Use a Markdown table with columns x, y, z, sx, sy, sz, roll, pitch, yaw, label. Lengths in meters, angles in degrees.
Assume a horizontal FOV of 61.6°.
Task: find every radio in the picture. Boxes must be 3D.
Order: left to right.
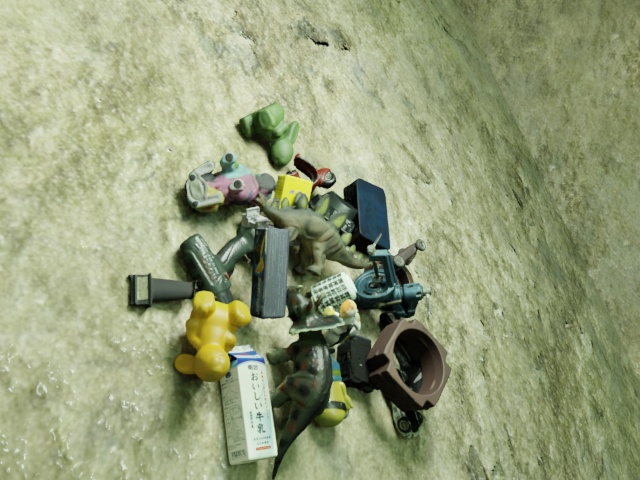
| x | y | z | sx | sy | sz | roll | pitch | yaw | label |
| --- | --- | --- | --- | --- | --- | --- | --- | --- | --- |
| 0.143 | -0.071 | 1.658 | 0.131 | 0.073 | 0.230 | 22 | 51 | -33 | radio |

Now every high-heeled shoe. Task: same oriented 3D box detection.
| x | y | z | sx | sy | sz | roll | pitch | yaw | label |
| --- | --- | --- | --- | --- | --- | --- | --- | --- | --- |
| 0.229 | 0.318 | 1.501 | 0.145 | 0.086 | 0.249 | 24 | 48 | -27 | high-heeled shoe |

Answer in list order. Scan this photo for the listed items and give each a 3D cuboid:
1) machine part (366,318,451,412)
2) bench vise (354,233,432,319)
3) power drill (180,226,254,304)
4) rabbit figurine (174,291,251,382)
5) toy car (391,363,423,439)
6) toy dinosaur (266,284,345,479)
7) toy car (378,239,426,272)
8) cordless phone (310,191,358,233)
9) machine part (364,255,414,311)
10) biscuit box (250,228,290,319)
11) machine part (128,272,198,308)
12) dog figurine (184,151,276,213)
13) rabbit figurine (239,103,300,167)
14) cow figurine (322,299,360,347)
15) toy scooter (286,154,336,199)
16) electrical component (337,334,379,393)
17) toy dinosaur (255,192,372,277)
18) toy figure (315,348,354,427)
| x | y | z | sx | sy | sz | roll | pitch | yaw | label |
| --- | --- | --- | --- | --- | --- | --- | --- | --- | --- |
| 0.230 | 0.323 | 1.390 | 0.201 | 0.087 | 0.201 | 46 | 49 | -6 | machine part |
| 0.182 | 0.110 | 1.442 | 0.129 | 0.224 | 0.240 | -64 | 145 | -47 | bench vise |
| -0.205 | 0.072 | 1.241 | 0.207 | 0.086 | 0.232 | -38 | 94 | -42 | power drill |
| -0.224 | 0.210 | 1.069 | 0.121 | 0.162 | 0.173 | 27 | 28 | -32 | rabbit figurine |
| 0.216 | 0.428 | 1.436 | 0.073 | 0.056 | 0.201 | -2 | 69 | -51 | toy car |
| -0.029 | 0.297 | 1.178 | 0.131 | 0.192 | 0.405 | 20 | 52 | -32 | toy dinosaur |
| 0.241 | 0.055 | 1.578 | 0.202 | 0.089 | 0.053 | -27 | 84 | -48 | toy car |
| 0.021 | -0.033 | 1.527 | 0.146 | 0.089 | 0.184 | 37 | 57 | -23 | cordless phone |
| 0.204 | 0.127 | 1.607 | 0.179 | 0.056 | 0.179 | 22 | 53 | -32 | machine part |
| -0.113 | 0.075 | 1.204 | 0.063 | 0.059 | 0.202 | 4 | 88 | -34 | biscuit box |
| -0.325 | 0.104 | 1.118 | 0.139 | 0.039 | 0.084 | 1 | 57 | -27 | machine part |
| -0.212 | -0.120 | 1.332 | 0.108 | 0.192 | 0.219 | 67 | 8 | 15 | dog figurine |
| -0.130 | -0.293 | 1.525 | 0.159 | 0.121 | 0.170 | -49 | 121 | -55 | rabbit figurine |
| 0.049 | 0.210 | 1.323 | 0.098 | 0.167 | 0.068 | 30 | 43 | -26 | cow figurine |
| -0.055 | -0.172 | 1.509 | 0.184 | 0.075 | 0.135 | -36 | 80 | -26 | toy scooter |
| 0.102 | 0.317 | 1.393 | 0.115 | 0.058 | 0.134 | 25 | 51 | -34 | electrical component |
| -0.003 | -0.004 | 1.387 | 0.470 | 0.105 | 0.198 | 40 | 71 | -41 | toy dinosaur |
| 0.013 | 0.348 | 1.272 | 0.089 | 0.082 | 0.180 | 0 | 70 | -32 | toy figure |
